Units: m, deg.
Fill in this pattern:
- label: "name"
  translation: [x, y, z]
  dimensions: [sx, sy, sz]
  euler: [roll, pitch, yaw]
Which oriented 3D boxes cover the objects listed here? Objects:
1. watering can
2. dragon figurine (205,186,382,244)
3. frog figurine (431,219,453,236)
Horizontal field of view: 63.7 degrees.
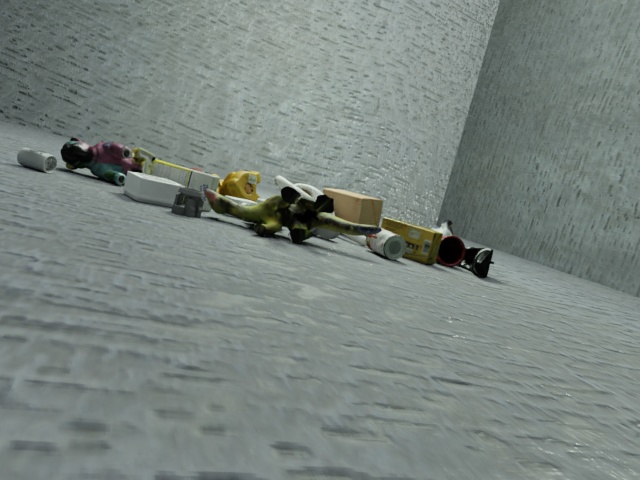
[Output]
- label: "watering can"
  translation: [0.005, -0.079, 1.567]
  dimensions: [0.349, 0.104, 0.223]
  euler: [37, -1, 9]
- label: "dragon figurine"
  translation: [-0.077, -0.058, 1.253]
  dimensions: [0.409, 0.122, 0.243]
  euler: [13, -2, -27]
- label: "frog figurine"
  translation: [0.353, 0.015, 1.662]
  dimensions: [0.161, 0.121, 0.137]
  euler: [-29, 14, -28]
